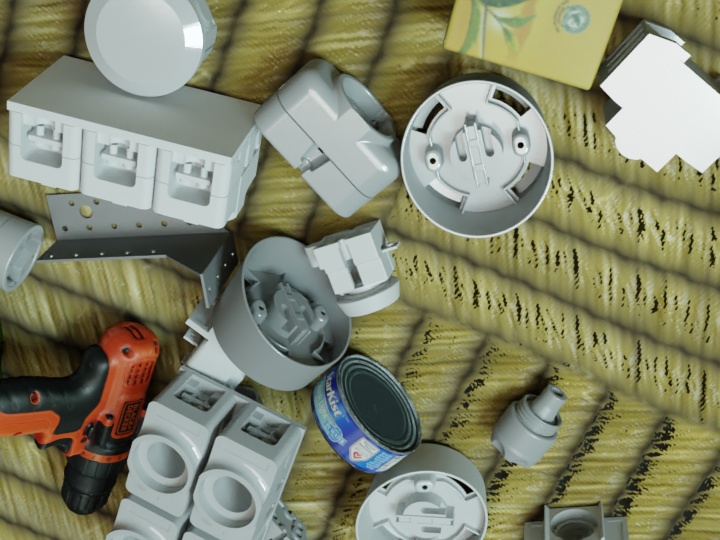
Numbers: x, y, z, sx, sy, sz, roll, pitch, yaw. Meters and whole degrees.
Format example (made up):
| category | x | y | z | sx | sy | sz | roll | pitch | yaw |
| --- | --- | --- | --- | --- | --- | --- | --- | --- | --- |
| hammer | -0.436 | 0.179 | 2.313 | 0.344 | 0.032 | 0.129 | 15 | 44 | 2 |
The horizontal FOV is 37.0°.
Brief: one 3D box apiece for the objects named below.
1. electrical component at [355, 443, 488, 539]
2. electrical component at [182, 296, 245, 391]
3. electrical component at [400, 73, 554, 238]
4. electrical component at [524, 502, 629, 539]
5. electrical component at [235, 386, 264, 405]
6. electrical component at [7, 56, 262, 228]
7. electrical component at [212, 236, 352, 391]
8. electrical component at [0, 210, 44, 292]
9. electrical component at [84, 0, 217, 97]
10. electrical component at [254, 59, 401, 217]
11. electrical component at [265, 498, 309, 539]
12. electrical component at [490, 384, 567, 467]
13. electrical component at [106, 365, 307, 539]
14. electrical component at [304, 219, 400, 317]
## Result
| category | x | y | z | sx | sy | sz | roll | pitch | yaw |
| --- | --- | --- | --- | --- | --- | --- | --- | --- | --- |
| electrical component | 0.050 | 0.187 | 0.838 | 0.099 | 0.064 | 0.099 | 4 | 115 | 8 |
| electrical component | -0.099 | 0.061 | 0.820 | 0.081 | 0.042 | 0.063 | 37 | 119 | -7 |
| electrical component | 0.078 | -0.079 | 0.709 | 0.099 | 0.064 | 0.099 | 4 | 116 | 8 |
| electrical component | 0.171 | 0.221 | 0.845 | 0.081 | 0.042 | 0.063 | -6 | 115 | 13 |
| electrical component | -0.113 | 0.137 | 0.856 | 0.079 | 0.043 | 0.077 | -3 | 114 | 12 |
| electrical component | -0.150 | -0.085 | 0.731 | 0.150 | 0.089 | 0.061 | 15 | 122 | 3 |
| electrical component | -0.055 | 0.034 | 0.770 | 0.099 | 0.099 | 0.064 | 38 | 122 | -8 |
| electrical component | -0.273 | -0.018 | 0.807 | 0.047 | 0.055 | 0.055 | 25 | 117 | 2 |
| electrical component | -0.138 | -0.160 | 0.718 | 0.080 | 0.051 | 0.080 | 4 | 115 | 8 |
| electrical component | -0.016 | -0.092 | 0.726 | 0.059 | 0.053 | 0.095 | -38 | 103 | 23 |
| electrical component | -0.081 | 0.222 | 0.889 | 0.055 | 0.048 | 0.066 | -36 | 104 | 15 |
| electrical component | 0.129 | 0.113 | 0.801 | 0.043 | 0.043 | 0.062 | 31 | 115 | -5 |
| electrical component | -0.124 | 0.181 | 0.818 | 0.105 | 0.060 | 0.186 | 25 | 119 | 8 |
| electrical component | 0.000 | 0.000 | 0.771 | 0.066 | 0.048 | 0.055 | -17 | 103 | 17 |
